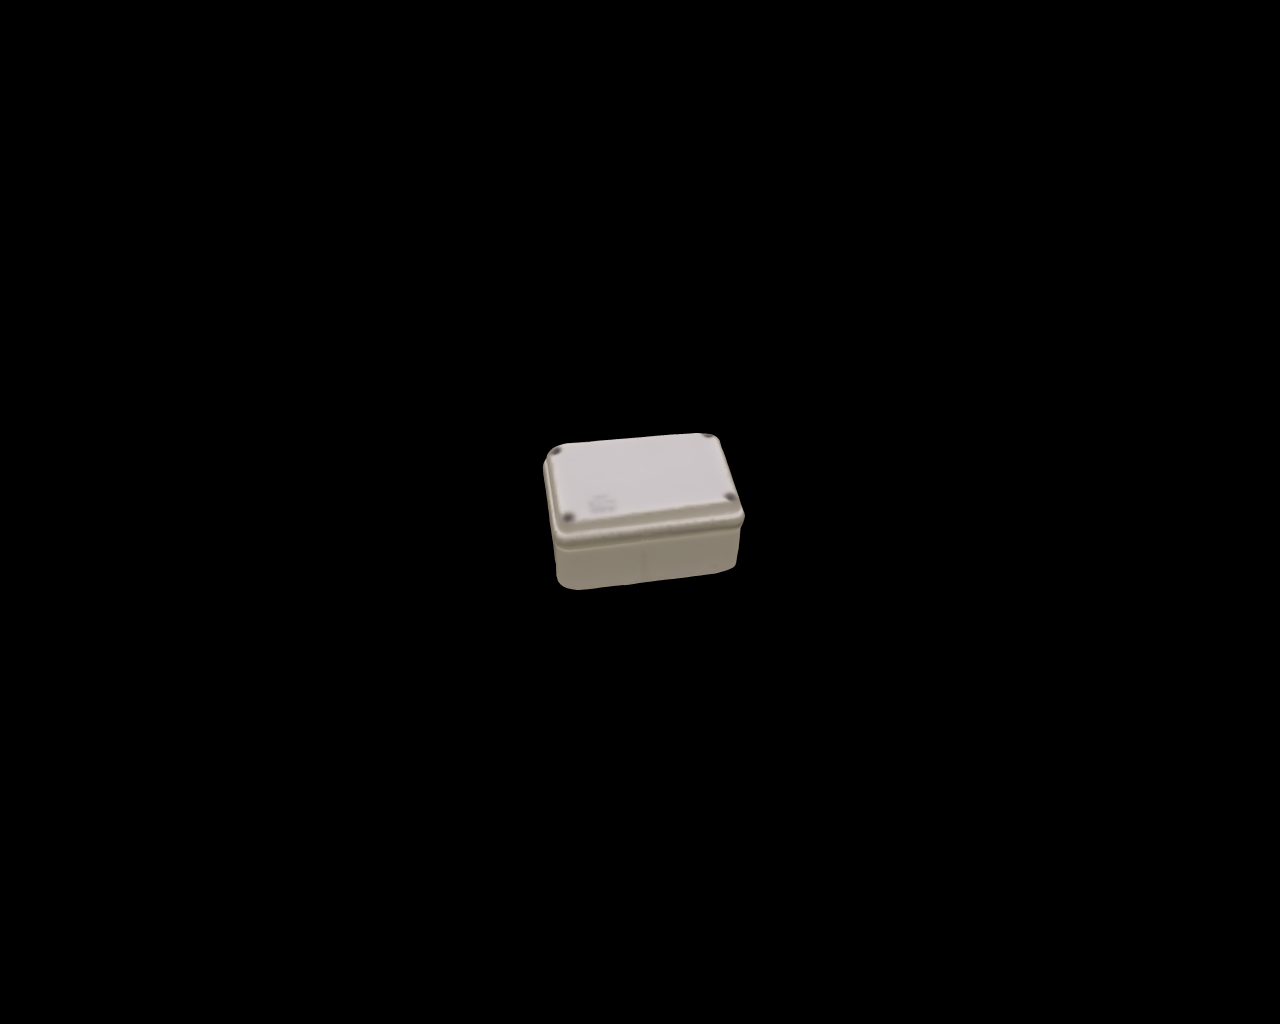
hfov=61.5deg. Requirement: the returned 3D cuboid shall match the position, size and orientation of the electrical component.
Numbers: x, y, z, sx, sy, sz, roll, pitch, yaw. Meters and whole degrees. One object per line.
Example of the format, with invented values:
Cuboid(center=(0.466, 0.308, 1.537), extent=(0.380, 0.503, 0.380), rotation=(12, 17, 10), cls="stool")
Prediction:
Cuboid(center=(0.001, -0.003, 0.650), extent=(0.113, 0.057, 0.078), rotation=(-6, 43, -7), cls="electrical component")
